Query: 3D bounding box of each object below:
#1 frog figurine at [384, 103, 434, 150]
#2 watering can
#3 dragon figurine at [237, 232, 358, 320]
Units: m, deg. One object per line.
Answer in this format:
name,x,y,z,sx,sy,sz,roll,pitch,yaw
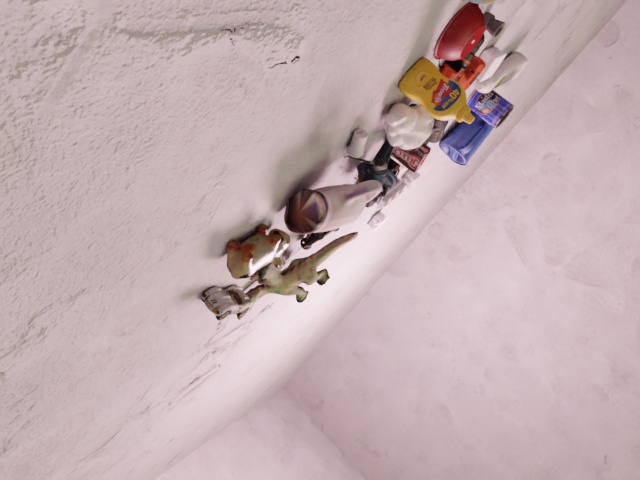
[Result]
frog figurine,0.231,-0.299,1.330,0.137,0.123,0.160,-29,180,10
watering can,0.004,-0.065,1.296,0.226,0.105,0.343,-14,169,-41
dragon figurine,-0.084,0.085,1.472,0.408,0.124,0.241,-43,157,10
